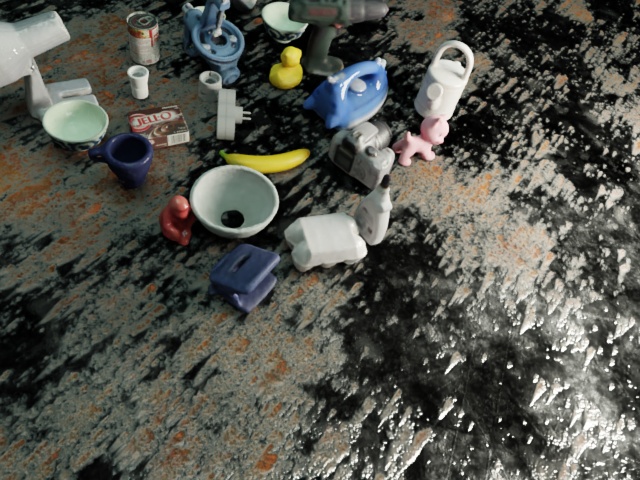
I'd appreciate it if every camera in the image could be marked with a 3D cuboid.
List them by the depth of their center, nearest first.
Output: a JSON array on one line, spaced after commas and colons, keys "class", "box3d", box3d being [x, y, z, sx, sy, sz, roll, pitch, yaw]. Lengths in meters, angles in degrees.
[{"class": "camera", "box3d": [0.113, -0.207, 1.261, 0.143, 0.101, 0.137, 39, 56, 16]}]

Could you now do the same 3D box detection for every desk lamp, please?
[{"class": "desk lamp", "box3d": [-0.570, -0.349, 1.141, 0.204, 0.213, 0.117, -20, 61, -24]}]

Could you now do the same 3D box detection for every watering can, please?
[{"class": "watering can", "box3d": [0.301, -0.383, 1.370, 0.101, 0.194, 0.173, 12, 53, -3]}]

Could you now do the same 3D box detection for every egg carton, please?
[{"class": "egg carton", "box3d": [0.010, 0.004, 1.106, 0.150, 0.069, 0.107, -9, 57, -18]}]

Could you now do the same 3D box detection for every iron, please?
[{"class": "iron", "box3d": [0.088, -0.364, 1.343, 0.259, 0.141, 0.118, -35, 68, -30]}]

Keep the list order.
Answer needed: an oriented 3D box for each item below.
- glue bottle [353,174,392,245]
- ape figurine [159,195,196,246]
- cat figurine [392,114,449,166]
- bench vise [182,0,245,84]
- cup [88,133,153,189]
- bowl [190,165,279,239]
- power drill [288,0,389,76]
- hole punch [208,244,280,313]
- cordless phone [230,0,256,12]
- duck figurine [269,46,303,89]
[{"class": "glue bottle", "box3d": [0.111, -0.067, 1.114, 0.037, 0.173, 0.078, -23, 62, -25]}, {"class": "ape figurine", "box3d": [-0.264, -0.046, 1.067, 0.076, 0.092, 0.078, 40, 56, 16]}, {"class": "cat figurine", "box3d": [0.237, -0.239, 1.301, 0.128, 0.118, 0.067, -17, 60, -23]}, {"class": "bench vise", "box3d": [-0.260, -0.491, 1.308, 0.207, 0.220, 0.122, 33, 55, 12]}, {"class": "cup", "box3d": [-0.382, -0.145, 1.110, 0.118, 0.095, 0.091, -4, 56, -15]}, {"class": "bowl", "box3d": [-0.166, -0.062, 1.111, 0.167, 0.075, 0.167, 6, 54, -8]}, {"class": "power drill", "box3d": [0.031, -0.503, 1.388, 0.230, 0.208, 0.075, 8, 53, -6]}, {"class": "hole punch", "box3d": [-0.137, 0.059, 1.021, 0.101, 0.091, 0.109, 33, 55, 12]}, {"class": "cordless phone", "box3d": [-0.204, -0.715, 1.503, 0.094, 0.185, 0.147, 10, 53, -5]}, {"class": "duck figurine", "box3d": [-0.078, -0.423, 1.383, 0.077, 0.086, 0.105, 30, 54, 10]}]
